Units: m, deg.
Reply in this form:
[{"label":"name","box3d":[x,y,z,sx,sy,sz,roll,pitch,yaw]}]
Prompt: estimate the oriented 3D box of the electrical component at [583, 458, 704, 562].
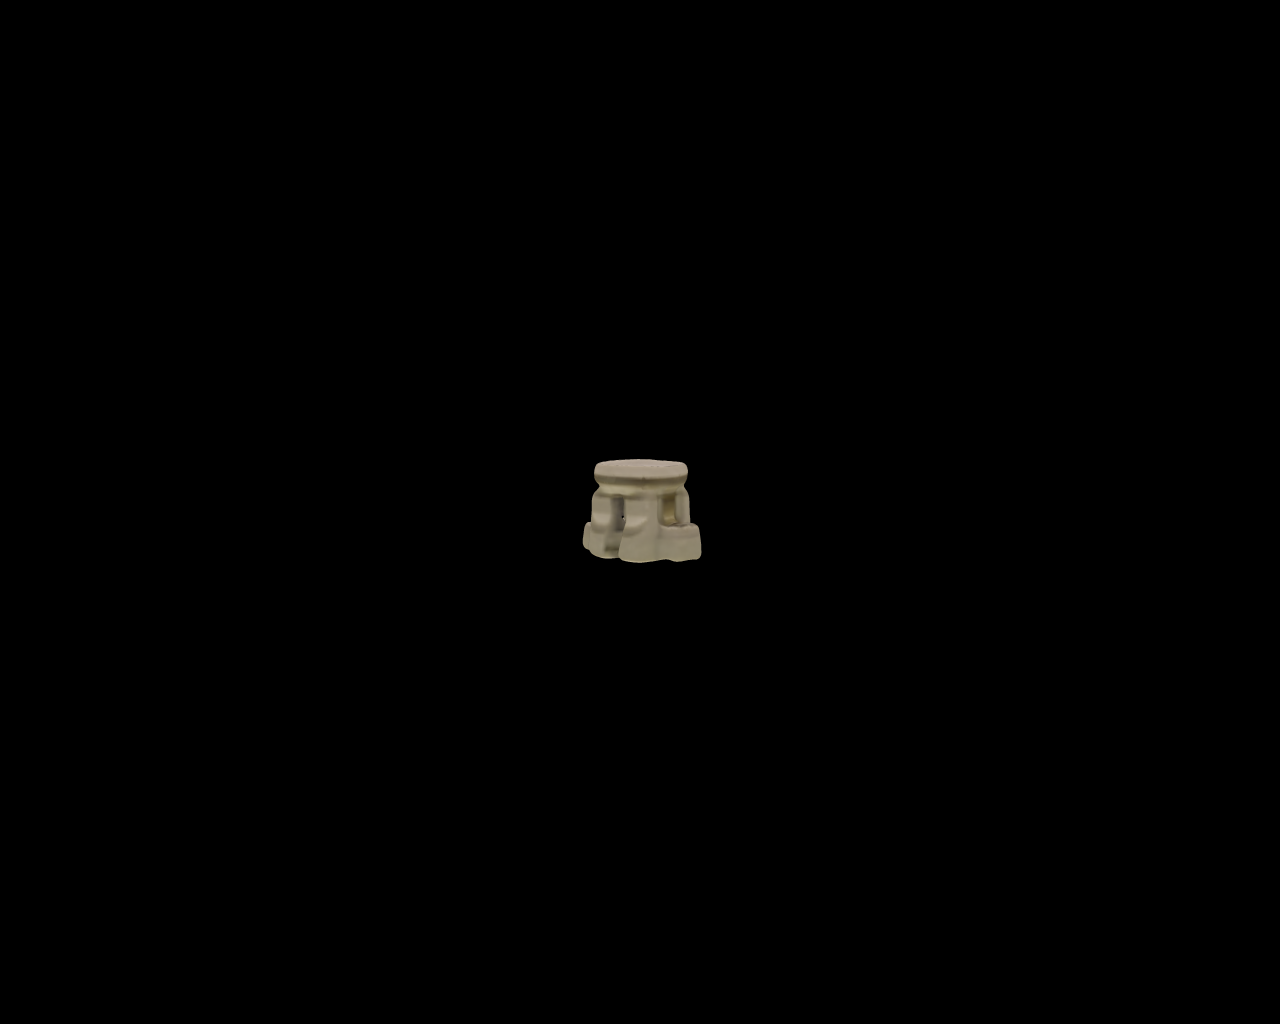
[{"label":"electrical component","box3d":[0.001,-0.003,0.650,0.078,0.057,0.058,5,8,40]}]
